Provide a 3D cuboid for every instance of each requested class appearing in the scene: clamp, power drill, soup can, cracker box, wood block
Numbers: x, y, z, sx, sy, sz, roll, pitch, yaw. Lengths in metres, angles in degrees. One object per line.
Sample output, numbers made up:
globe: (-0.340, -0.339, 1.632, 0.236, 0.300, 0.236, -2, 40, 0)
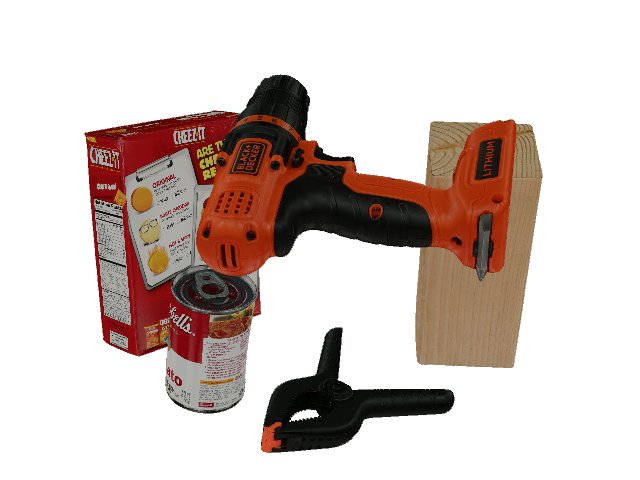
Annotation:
clamp: (0.025, 0.161, 1.063, 0.165, 0.036, 0.209, 23, 30, 27)
power drill: (0.027, -0.044, 0.675, 0.188, 0.057, 0.184, 3, 42, 10)
soup can: (-0.089, 0.079, 0.861, 0.068, 0.102, 0.068, 6, 30, -4)
cracker box: (-0.143, -0.012, 1.060, 0.072, 0.214, 0.163, 13, 21, 43)
wood block: (0.135, 0.007, 0.947, 0.091, 0.206, 0.090, 2, 36, 3)
